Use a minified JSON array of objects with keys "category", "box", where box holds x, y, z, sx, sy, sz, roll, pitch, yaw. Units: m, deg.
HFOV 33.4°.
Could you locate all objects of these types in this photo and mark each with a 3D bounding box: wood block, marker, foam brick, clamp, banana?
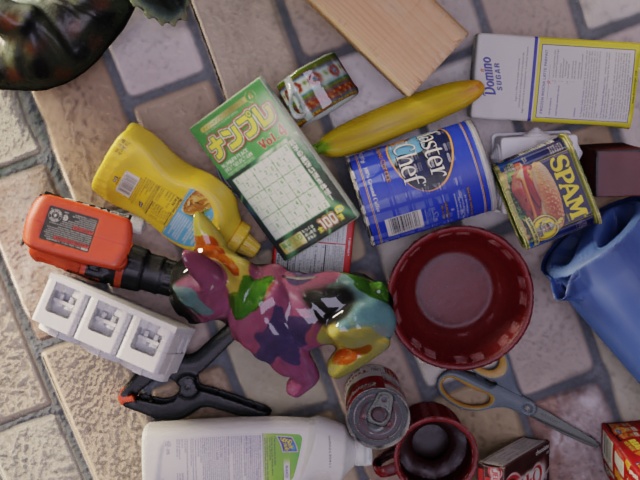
[{"category":"wood block","box":[0.048,-0.255,1.122,0.206,0.090,0.091,43,97,-6]},{"category":"marker","box":[-0.255,-0.031,1.189,0.121,0.020,0.020,16,98,-2]},{"category":"foam brick","box":[0.314,-0.076,1.156,0.053,0.078,0.051,-2,100,1]},{"category":"clamp","box":[-0.139,0.169,1.209,0.171,0.039,0.120,-21,93,6]},{"category":"banana","box":[0.081,-0.127,1.151,0.198,0.069,0.037,-23,107,2]}]

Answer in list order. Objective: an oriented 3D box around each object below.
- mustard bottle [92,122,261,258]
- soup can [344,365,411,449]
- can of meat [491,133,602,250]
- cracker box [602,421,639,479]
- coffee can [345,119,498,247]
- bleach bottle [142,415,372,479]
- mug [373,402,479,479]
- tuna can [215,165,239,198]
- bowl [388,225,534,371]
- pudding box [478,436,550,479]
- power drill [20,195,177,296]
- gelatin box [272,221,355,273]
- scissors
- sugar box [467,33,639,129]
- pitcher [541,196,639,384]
[{"category":"mustard bottle","box":[-0.148,-0.040,1.160,0.191,0.058,0.096,34,128,-6]},{"category":"soup can","box":[0.061,0.182,1.179,0.068,0.102,0.068,0,98,-1]},{"category":"can of meat","box":[0.235,-0.049,1.119,0.084,0.057,0.102,-22,98,5]},{"category":"cracker box","box":[0.433,0.249,1.160,0.213,0.164,0.072,-4,100,0]},{"category":"coffee can","box":[0.108,-0.061,1.144,0.140,0.103,0.103,-17,98,2]},{"category":"bleach bottle","box":[-0.068,0.247,1.182,0.251,0.068,0.102,-2,93,0]},{"category":"mug","box":[0.114,0.236,1.197,0.117,0.081,0.093,-24,98,3]},{"category":"tuna can","box":[-0.072,-0.087,1.174,0.086,0.034,0.086,0,98,0]},{"category":"bowl","box":[0.152,0.060,1.185,0.162,0.055,0.162,0,98,0]},{"category":"pudding box","box":[0.217,0.277,1.192,0.039,0.113,0.090,6,101,35]},{"category":"power drill","box":[-0.225,0.013,1.113,0.184,0.188,0.057,14,78,-2]},{"category":"gelatin box","box":[-0.008,0.001,1.189,0.089,0.030,0.073,5,100,-1]},{"category":"scissors","box":[0.235,0.171,1.222,0.201,0.016,0.096,14,98,-2]},{"category":"sugar box","box":[0.252,-0.173,1.158,0.176,0.048,0.093,5,99,3]},{"category":"pitcher","box":[0.369,0.075,1.161,0.149,0.145,0.243,-36,101,18]}]
